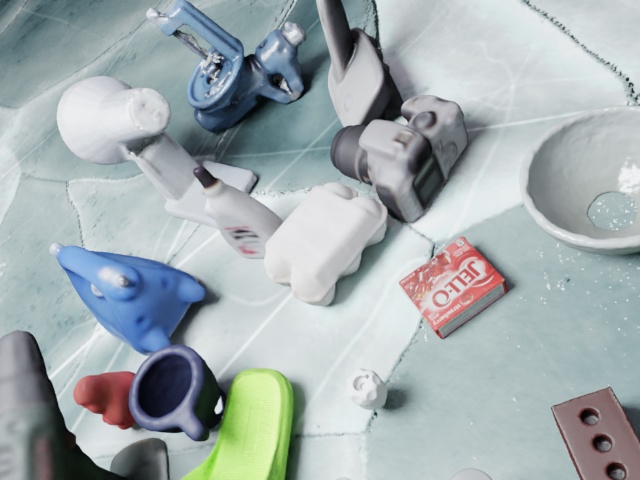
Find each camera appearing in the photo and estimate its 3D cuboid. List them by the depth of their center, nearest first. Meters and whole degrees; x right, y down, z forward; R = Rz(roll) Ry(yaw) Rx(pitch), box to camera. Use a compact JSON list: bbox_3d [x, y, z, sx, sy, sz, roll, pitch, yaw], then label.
[{"bbox_3d":[0.086,-0.115,0.696,0.136,0.101,0.143,25,73,36],"label":"camera"}]

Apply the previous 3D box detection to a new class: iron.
[{"bbox_3d":[-0.278,0.050,0.744,0.257,0.142,0.119,17,68,34],"label":"iron"}]

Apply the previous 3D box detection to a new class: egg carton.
[{"bbox_3d":[0.006,0.002,0.678,0.107,0.070,0.150,30,76,38],"label":"egg carton"}]

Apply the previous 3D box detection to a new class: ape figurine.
[{"bbox_3d":[-0.251,0.184,0.673,0.076,0.092,0.077,-42,50,-4],"label":"ape figurine"}]

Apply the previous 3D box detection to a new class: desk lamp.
[{"bbox_3d":[-0.228,-0.130,0.790,0.202,0.214,0.118,14,67,33],"label":"desk lamp"}]

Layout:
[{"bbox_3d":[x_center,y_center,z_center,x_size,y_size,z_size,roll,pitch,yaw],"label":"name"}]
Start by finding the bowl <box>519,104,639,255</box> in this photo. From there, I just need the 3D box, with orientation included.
[{"bbox_3d":[0.287,-0.047,0.566,0.167,0.075,0.167,-13,54,19],"label":"bowl"}]

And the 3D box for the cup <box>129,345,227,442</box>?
[{"bbox_3d":[-0.136,0.179,0.617,0.092,0.095,0.117,-45,51,-6],"label":"cup"}]

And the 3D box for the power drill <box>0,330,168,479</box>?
[{"bbox_3d":[-0.242,0.222,0.568,0.075,0.209,0.229,-26,51,10],"label":"power drill"}]

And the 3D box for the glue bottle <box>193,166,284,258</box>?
[{"bbox_3d":[-0.101,-0.034,0.689,0.078,0.174,0.037,-8,56,22],"label":"glue bottle"}]

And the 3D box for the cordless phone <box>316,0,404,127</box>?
[{"bbox_3d":[0.034,-0.243,0.751,0.094,0.186,0.147,-27,51,8],"label":"cordless phone"}]

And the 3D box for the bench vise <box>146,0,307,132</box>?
[{"bbox_3d":[-0.134,-0.281,0.839,0.207,0.220,0.121,-39,50,-1],"label":"bench vise"}]
